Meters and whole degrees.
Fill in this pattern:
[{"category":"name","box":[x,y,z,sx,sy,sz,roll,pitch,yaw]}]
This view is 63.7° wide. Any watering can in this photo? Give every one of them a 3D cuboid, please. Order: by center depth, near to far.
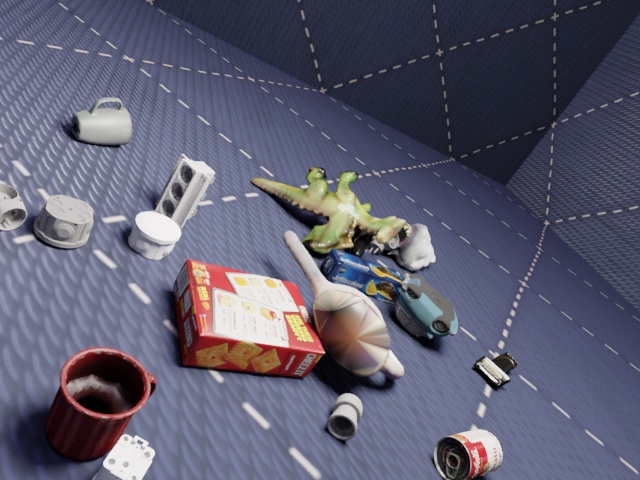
[{"category":"watering can","box":[0.030,0.117,0.924,0.349,0.104,0.223,49,2,7]}]

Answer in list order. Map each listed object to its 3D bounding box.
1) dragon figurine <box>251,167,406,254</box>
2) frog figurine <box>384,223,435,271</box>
[{"category":"dragon figurine","box":[0.004,-0.064,1.265,0.410,0.119,0.249,4,39,8]},{"category":"frog figurine","box":[0.277,0.028,1.446,0.158,0.121,0.140,32,55,-23]}]
